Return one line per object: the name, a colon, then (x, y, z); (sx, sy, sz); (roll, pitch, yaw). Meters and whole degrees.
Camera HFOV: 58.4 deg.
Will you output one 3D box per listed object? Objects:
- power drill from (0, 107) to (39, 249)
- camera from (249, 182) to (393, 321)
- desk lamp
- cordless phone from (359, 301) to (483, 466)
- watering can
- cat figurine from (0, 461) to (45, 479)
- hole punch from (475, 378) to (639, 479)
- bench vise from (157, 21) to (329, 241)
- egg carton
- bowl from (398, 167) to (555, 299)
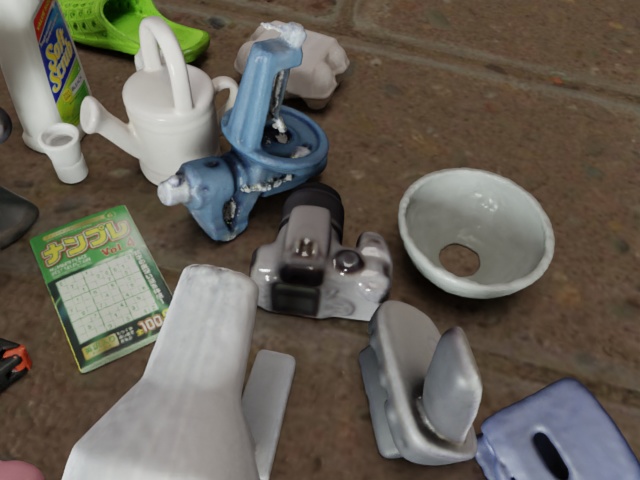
power drill: (-0.363, -0.086, 0.566); (0.229, 0.208, 0.076); (25, 55, 13)
camera: (0.006, 0.002, 0.601); (0.143, 0.101, 0.137); (7, 53, 0)
desk lamp: (-0.088, 0.128, 0.428); (0.118, 0.213, 0.203); (11, 53, 3)
cordless phone: (0.095, 0.100, 0.483); (0.094, 0.185, 0.147); (-9, 55, -11)
watering can: (-0.173, -0.151, 0.641); (0.100, 0.194, 0.173); (33, 57, 19)
cat figurine: (-0.225, 0.218, 0.409); (0.067, 0.118, 0.127); (-2, 54, -7)
hole punch: (0.197, 0.188, 0.486); (0.101, 0.091, 0.108); (-17, 57, -17)
bench vise: (-0.067, -0.104, 0.599); (0.121, 0.220, 0.208); (28, 56, 16)
egg carton: (-0.039, -0.245, 0.800); (0.150, 0.069, 0.107); (20, 54, 10)
bowl: (0.163, 0.003, 0.631); (0.167, 0.075, 0.167); (3, 53, -3)
